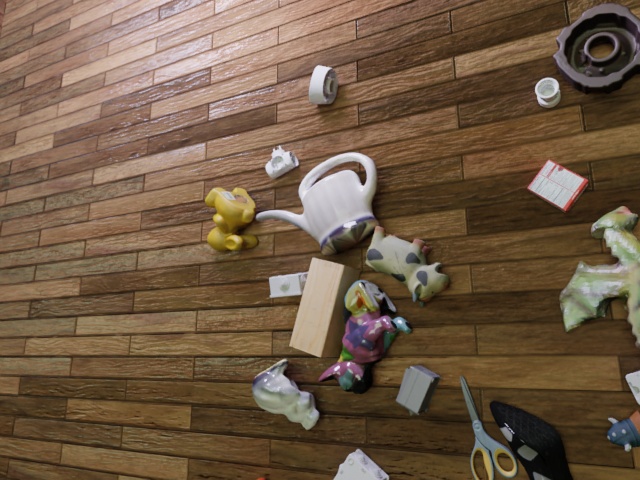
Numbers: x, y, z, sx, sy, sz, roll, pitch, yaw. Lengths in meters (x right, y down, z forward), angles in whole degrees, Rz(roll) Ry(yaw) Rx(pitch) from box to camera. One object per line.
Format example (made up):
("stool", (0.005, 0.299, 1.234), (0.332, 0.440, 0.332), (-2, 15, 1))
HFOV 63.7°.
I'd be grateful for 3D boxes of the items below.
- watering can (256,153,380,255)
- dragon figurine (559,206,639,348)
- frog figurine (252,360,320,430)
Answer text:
("watering can", (0.004, -0.062, 1.242), (0.344, 0.103, 0.228), (-32, 65, 23))
("dragon figurine", (0.537, 0.126, 0.892), (0.241, 0.121, 0.416), (-12, 62, 57))
("frog figurine", (-0.080, 0.365, 1.171), (0.161, 0.124, 0.135), (60, 142, 17))
